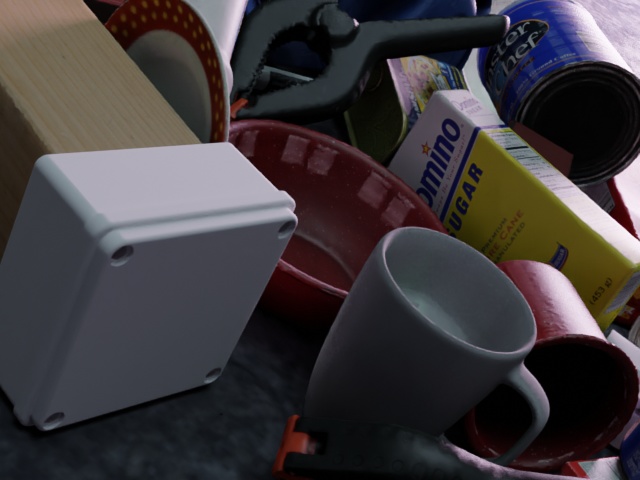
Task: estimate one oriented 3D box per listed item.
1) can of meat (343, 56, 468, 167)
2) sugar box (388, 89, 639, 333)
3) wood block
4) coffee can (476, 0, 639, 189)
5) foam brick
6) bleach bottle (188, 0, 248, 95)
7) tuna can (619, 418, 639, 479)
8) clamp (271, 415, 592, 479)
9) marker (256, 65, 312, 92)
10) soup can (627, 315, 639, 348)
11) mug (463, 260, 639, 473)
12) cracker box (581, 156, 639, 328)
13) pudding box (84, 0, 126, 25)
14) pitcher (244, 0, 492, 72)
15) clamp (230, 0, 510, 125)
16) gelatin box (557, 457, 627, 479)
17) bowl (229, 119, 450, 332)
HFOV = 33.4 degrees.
[{"bbox_3d":[0.067,-0.093,0.787,0.083,0.058,0.102,10,51,-34],"label":"can of meat"},{"bbox_3d":[0.120,-0.009,0.686,0.176,0.093,0.048,44,33,25],"label":"sugar box"},{"bbox_3d":[-0.152,-0.066,0.543,0.090,0.090,0.206,-6,45,-45],"label":"wood block"},{"bbox_3d":[0.183,-0.117,0.819,0.102,0.103,0.140,20,28,-16],"label":"coffee can"},{"bbox_3d":[0.133,-0.034,0.748,0.051,0.078,0.053,32,32,1],"label":"foam brick"},{"bbox_3d":[-0.079,-0.133,0.674,0.068,0.103,0.250,16,52,-13],"label":"bleach bottle"},{"bbox_3d":[0.201,0.122,0.557,0.086,0.034,0.086,22,29,-14],"label":"tuna can"},{"bbox_3d":[0.068,0.110,0.454,0.171,0.120,0.039,20,53,-9],"label":"clamp"},{"bbox_3d":[-0.003,-0.112,0.806,0.120,0.020,0.020,10,36,-30],"label":"marker"},{"bbox_3d":[0.261,0.079,0.699,0.102,0.069,0.068,11,35,-28],"label":"soup can"},{"bbox_3d":[0.119,0.072,0.582,0.117,0.093,0.081,49,14,-31],"label":"mug"},{"bbox_3d":[0.277,-0.005,0.832,0.164,0.072,0.213,21,32,-13],"label":"cracker box"},{"bbox_3d":[-0.169,-0.185,0.753,0.089,0.039,0.113,10,36,-31],"label":"pudding box"},{"bbox_3d":[0.018,-0.223,0.898,0.149,0.145,0.243,23,25,-35],"label":"pitcher"},{"bbox_3d":[0.005,-0.153,0.735,0.209,0.036,0.164,-36,80,-16],"label":"clamp"},{"bbox_3d":[0.169,0.149,0.555,0.089,0.030,0.073,5,37,-38],"label":"gelatin box"},{"bbox_3d":[-0.004,0.001,0.602,0.162,0.055,0.162,21,32,-14],"label":"bowl"}]
